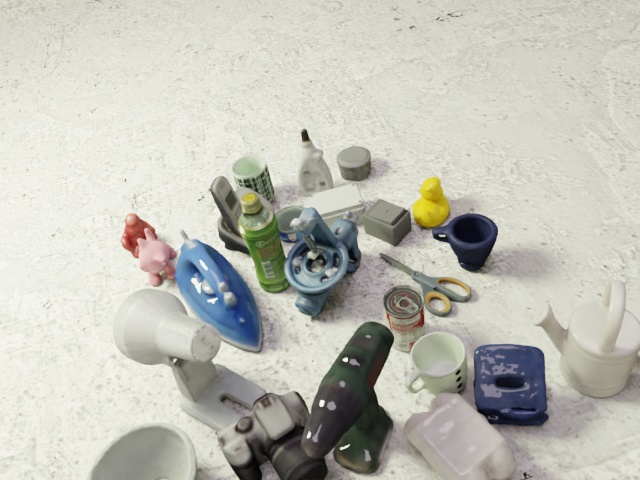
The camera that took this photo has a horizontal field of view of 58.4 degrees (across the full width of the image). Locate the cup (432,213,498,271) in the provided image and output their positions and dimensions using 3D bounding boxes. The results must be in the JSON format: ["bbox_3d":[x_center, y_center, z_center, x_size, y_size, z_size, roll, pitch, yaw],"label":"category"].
[{"bbox_3d":[0.269,0.012,1.068,0.117,0.095,0.092,2,46,14],"label":"cup"}]

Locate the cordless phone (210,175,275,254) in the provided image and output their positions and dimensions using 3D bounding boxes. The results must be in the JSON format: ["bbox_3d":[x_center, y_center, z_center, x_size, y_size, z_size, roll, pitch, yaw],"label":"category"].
[{"bbox_3d":[-0.166,-0.076,1.191,0.094,0.185,0.147,1,46,14],"label":"cordless phone"}]

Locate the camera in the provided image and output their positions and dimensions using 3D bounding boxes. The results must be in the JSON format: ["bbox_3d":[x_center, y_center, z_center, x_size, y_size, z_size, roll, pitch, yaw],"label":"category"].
[{"bbox_3d":[-0.063,0.307,0.843,0.143,0.101,0.136,-29,46,-16],"label":"camera"}]

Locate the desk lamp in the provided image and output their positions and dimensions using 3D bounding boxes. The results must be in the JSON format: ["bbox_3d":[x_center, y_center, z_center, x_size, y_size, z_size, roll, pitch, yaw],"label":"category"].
[{"bbox_3d":[-0.207,0.186,0.915,0.202,0.214,0.118,19,52,28],"label":"desk lamp"}]

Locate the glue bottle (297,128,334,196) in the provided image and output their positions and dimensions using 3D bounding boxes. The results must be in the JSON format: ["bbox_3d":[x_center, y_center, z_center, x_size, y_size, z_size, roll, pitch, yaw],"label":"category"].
[{"bbox_3d":[-0.019,-0.172,1.262,0.078,0.173,0.037,-1,45,12],"label":"glue bottle"}]

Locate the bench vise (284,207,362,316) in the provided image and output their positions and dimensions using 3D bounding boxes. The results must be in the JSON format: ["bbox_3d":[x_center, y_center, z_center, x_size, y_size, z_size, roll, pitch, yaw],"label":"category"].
[{"bbox_3d":[-0.002,0.003,1.049,0.121,0.220,0.207,2,46,15],"label":"bench vise"}]

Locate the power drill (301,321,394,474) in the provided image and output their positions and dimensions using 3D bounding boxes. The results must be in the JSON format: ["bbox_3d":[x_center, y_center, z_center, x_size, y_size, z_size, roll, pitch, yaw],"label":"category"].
[{"bbox_3d":[0.049,0.240,0.807,0.075,0.209,0.230,10,49,22],"label":"power drill"}]

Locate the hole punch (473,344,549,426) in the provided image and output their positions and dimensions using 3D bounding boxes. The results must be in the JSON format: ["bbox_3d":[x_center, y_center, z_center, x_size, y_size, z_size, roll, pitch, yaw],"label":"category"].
[{"bbox_3d":[0.286,0.217,0.860,0.108,0.091,0.101,-1,45,12],"label":"hole punch"}]

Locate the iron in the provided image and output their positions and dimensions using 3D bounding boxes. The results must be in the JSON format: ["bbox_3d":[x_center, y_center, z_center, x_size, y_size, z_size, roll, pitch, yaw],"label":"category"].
[{"bbox_3d":[-0.190,0.087,1.063,0.119,0.142,0.257,-32,47,-19],"label":"iron"}]

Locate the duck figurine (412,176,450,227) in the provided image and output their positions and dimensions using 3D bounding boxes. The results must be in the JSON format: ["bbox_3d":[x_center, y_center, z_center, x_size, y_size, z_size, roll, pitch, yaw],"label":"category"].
[{"bbox_3d":[0.228,-0.086,1.182,0.077,0.086,0.105,9,48,21],"label":"duck figurine"}]

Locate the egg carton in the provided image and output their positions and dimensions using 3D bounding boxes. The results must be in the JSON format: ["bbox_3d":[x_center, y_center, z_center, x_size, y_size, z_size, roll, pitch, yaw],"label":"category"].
[{"bbox_3d":[0.199,0.293,0.820,0.107,0.069,0.149,-32,47,-19],"label":"egg carton"}]

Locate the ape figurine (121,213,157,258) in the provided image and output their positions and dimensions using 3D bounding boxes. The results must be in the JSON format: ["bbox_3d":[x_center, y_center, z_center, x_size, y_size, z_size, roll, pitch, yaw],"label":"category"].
[{"bbox_3d":[-0.401,-0.019,1.254,0.078,0.092,0.076,-11,44,2],"label":"ape figurine"}]

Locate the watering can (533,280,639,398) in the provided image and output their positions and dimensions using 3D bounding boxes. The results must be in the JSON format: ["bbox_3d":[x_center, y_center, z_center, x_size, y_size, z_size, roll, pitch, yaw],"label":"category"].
[{"bbox_3d":[0.407,0.139,0.838,0.172,0.194,0.101,-5,45,8],"label":"watering can"}]

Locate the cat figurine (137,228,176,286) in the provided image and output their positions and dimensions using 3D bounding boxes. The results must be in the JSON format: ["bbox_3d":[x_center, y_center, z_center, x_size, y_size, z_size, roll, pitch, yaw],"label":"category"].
[{"bbox_3d":[-0.339,0.028,1.174,0.067,0.118,0.127,-20,45,-7],"label":"cat figurine"}]

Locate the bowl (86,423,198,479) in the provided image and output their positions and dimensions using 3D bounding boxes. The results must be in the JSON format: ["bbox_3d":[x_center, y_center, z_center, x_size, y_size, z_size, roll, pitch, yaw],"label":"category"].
[{"bbox_3d":[-0.254,0.363,0.848,0.167,0.075,0.167,-6,44,7],"label":"bowl"}]
